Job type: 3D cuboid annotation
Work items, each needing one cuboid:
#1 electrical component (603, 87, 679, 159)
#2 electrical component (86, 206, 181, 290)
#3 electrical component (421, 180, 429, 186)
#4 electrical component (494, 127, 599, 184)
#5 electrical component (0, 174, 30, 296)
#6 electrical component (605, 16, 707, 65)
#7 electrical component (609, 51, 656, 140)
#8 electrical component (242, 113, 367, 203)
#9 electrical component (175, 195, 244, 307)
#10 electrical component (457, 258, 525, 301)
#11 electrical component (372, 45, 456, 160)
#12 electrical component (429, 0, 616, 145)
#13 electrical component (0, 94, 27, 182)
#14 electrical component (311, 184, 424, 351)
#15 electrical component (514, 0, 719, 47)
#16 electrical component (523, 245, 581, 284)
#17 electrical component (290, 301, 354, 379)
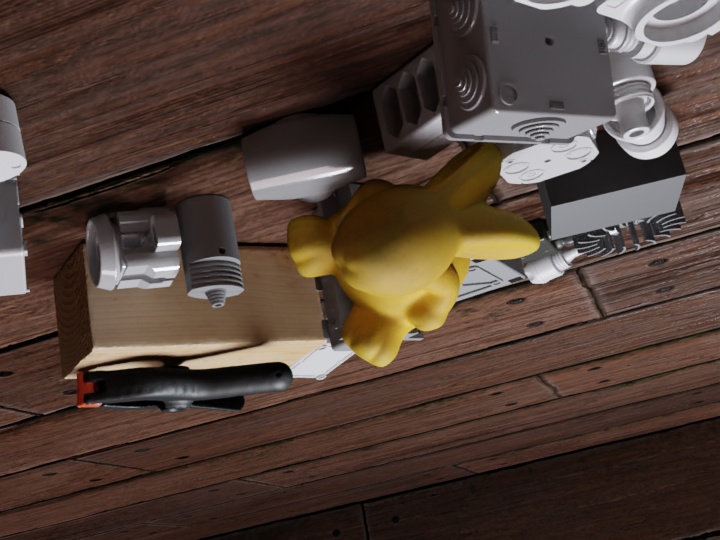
[{"bbox_3d":[0.203,-0.107,0.778,0.045,0.045,0.055,-20,161,24],"label":"electrical component"},{"bbox_3d":[-0.172,-0.015,0.808,0.057,0.058,0.078,-6,161,-25],"label":"electrical component"},{"bbox_3d":[0.068,-0.038,0.882,0.078,0.057,0.058,-26,156,37],"label":"electrical component"},{"bbox_3d":[0.125,-0.098,0.748,0.080,0.051,0.080,-10,162,-3],"label":"electrical component"},{"bbox_3d":[-0.260,-0.020,0.732,0.061,0.061,0.096,-5,161,-18],"label":"electrical component"},{"bbox_3d":[0.173,-0.145,0.654,0.078,0.040,0.040,-3,160,-22],"label":"electrical component"},{"bbox_3d":[0.173,-0.116,0.704,0.048,0.062,0.048,-10,161,-4],"label":"electrical component"},{"bbox_3d":[-0.035,-0.071,0.742,0.077,0.044,0.079,-12,162,3],"label":"electrical component"},{"bbox_3d":[-0.114,-0.011,0.815,0.043,0.081,0.043,-10,162,-3],"label":"electrical component"},{"bbox_3d":[0.079,-0.011,0.969,0.109,0.056,0.109,-20,160,23],"label":"electrical component"},{"bbox_3d":[0.065,-0.108,0.689,0.076,0.047,0.083,4,156,-40],"label":"electrical component"},{"bbox_3d":[0.091,-0.119,0.595,0.100,0.099,0.048,-1,172,-28],"label":"electrical component"},{"bbox_3d":[-0.252,-0.044,0.638,0.138,0.073,0.052,-23,165,31],"label":"electrical component"},{"bbox_3d":[0.000,0.000,0.852,0.079,0.121,0.063,3,159,-36],"label":"electrical component"},{"bbox_3d":[0.145,-0.173,0.526,0.186,0.060,0.105,4,156,-39],"label":"electrical component"},{"bbox_3d":[0.195,-0.011,1.074,0.061,0.035,0.035,-26,157,30],"label":"electrical component"},{"bbox_3d":[-0.044,0.068,1.132,0.062,0.061,0.096,5,147,-41],"label":"electrical component"}]
